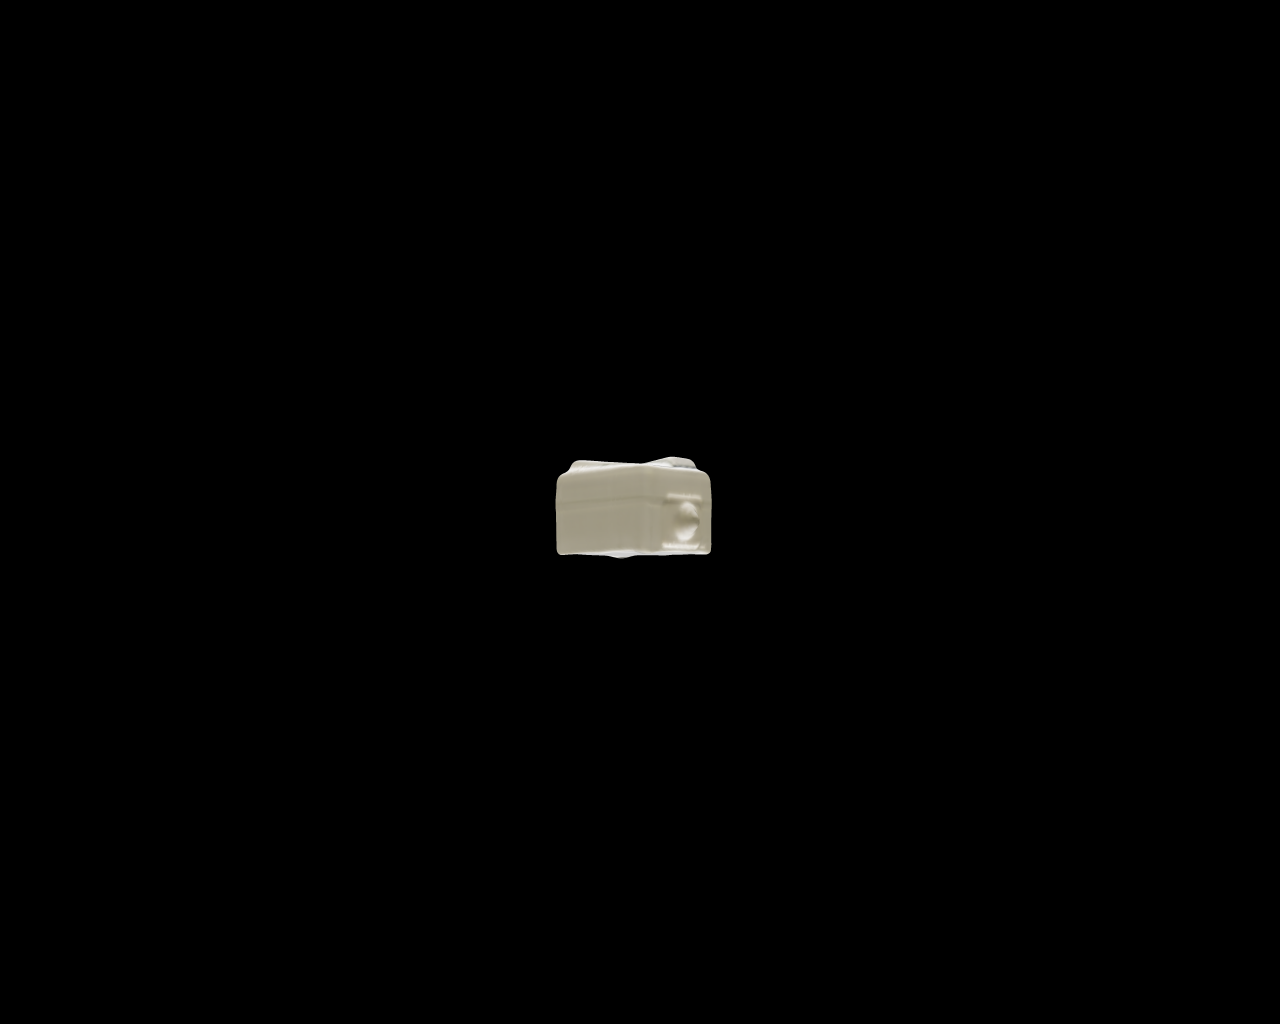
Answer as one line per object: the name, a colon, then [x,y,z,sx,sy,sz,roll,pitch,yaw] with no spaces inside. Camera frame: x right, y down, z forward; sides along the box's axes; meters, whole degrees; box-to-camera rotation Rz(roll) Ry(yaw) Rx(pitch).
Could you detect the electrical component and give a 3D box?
electrical component: [0.001,-0.003,0.650,0.096,0.061,0.062,-4,-6,43]
